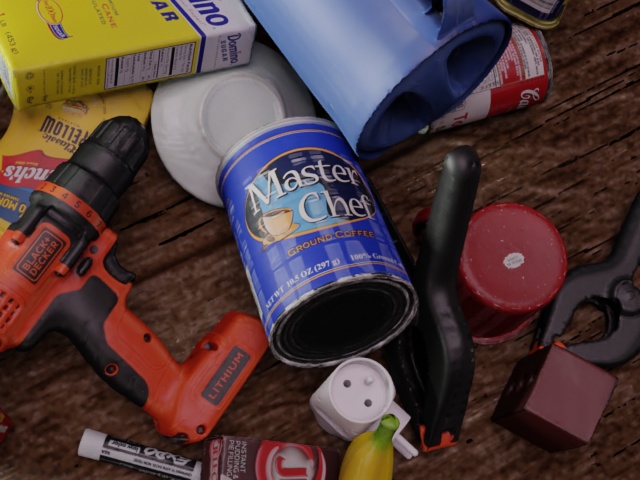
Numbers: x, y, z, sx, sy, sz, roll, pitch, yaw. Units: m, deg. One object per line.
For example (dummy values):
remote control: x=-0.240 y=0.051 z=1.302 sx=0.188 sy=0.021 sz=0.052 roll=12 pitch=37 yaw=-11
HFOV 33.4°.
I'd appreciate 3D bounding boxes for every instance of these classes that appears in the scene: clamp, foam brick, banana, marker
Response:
clamp: x=0.236 y=0.050 z=0.799 sx=0.171 sy=0.039 sz=0.120 roll=-41 pitch=76 yaw=-13
foam brick: x=0.163 y=0.113 z=0.749 sx=0.051 sy=0.078 sz=0.053 roll=30 pitch=72 yaw=0
banana: x=0.028 y=0.209 z=0.680 sx=0.037 sy=0.069 sz=0.198 roll=1 pitch=84 yaw=-3
clamp: x=0.073 y=0.038 z=0.732 sx=0.036 sy=0.165 sz=0.210 roll=-7 pitch=83 yaw=-25
marker: x=-0.105 y=0.154 z=0.731 sx=0.121 sy=0.020 sz=0.020 roll=16 pitch=72 yaw=-2

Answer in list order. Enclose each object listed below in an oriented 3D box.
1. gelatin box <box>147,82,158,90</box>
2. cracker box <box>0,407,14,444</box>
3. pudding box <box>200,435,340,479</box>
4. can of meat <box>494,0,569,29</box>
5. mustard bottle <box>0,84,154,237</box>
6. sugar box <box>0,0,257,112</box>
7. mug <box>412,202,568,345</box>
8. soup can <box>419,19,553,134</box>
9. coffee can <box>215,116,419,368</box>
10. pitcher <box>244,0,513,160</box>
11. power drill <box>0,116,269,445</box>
gelatin box: x=-0.105 y=-0.152 z=0.820 sx=0.089 sy=0.030 sz=0.073 roll=0 pitch=73 yaw=-11
cracker box: x=-0.297 y=0.065 z=0.634 sx=0.214 sy=0.164 sz=0.072 roll=33 pitch=71 yaw=3
pudding box: x=-0.035 y=0.189 z=0.704 sx=0.089 sy=0.039 sz=0.113 roll=12 pitch=72 yaw=-28
can of meat: x=0.180 y=-0.223 z=0.800 sx=0.057 sy=0.084 sz=0.102 roll=29 pitch=51 yaw=2
mustard bottle: x=-0.195 y=-0.039 z=0.758 sx=0.096 sy=0.058 sz=0.191 roll=23 pitch=72 yaw=-8
sugar box: x=-0.143 y=-0.152 z=0.749 sx=0.176 sy=0.048 sz=0.093 roll=-18 pitch=61 yaw=-22
mug: x=0.118 y=0.015 z=0.771 sx=0.117 sy=0.081 sz=0.093 roll=38 pitch=72 yaw=5
soup can: x=0.118 y=-0.126 z=0.822 sx=0.102 sy=0.068 sz=0.068 roll=-16 pitch=76 yaw=-12
coffee can: x=-0.005 y=0.001 z=0.726 sx=0.102 sy=0.103 sz=0.140 roll=-13 pitch=55 yaw=-12
pitcher: x=0.010 y=-0.189 z=0.727 sx=0.149 sy=0.144 sz=0.243 roll=-45 pitch=75 yaw=24
power drill: x=-0.123 y=0.033 z=0.718 sx=0.187 sy=0.057 sz=0.184 roll=39 pitch=71 yaw=-14
